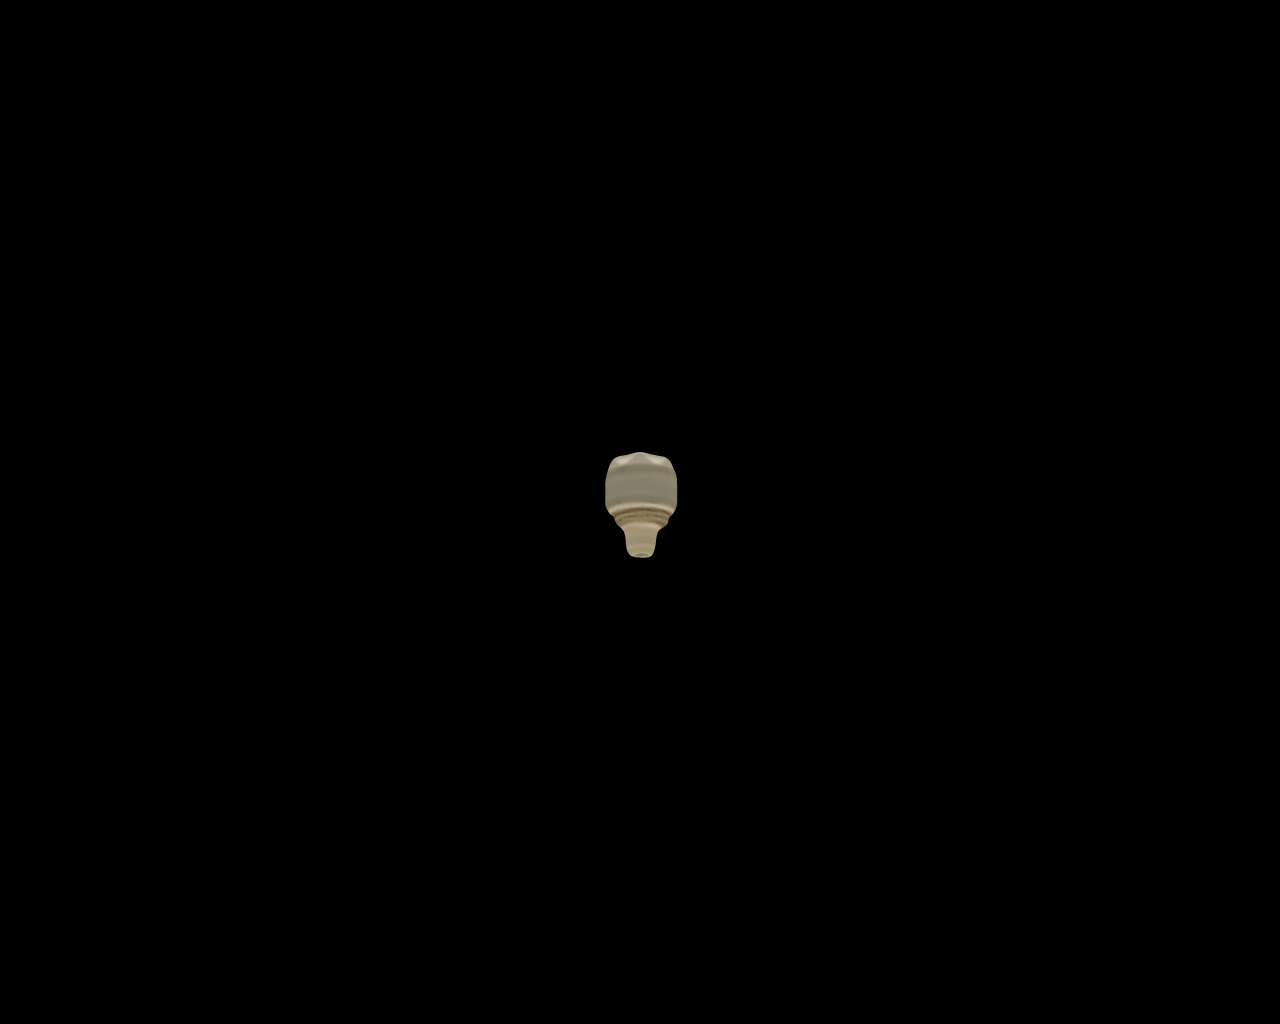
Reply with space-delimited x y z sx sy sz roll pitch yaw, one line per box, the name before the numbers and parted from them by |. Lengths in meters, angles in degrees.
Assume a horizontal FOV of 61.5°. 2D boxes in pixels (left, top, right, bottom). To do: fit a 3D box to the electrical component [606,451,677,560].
electrical component | 0.001 -0.003 0.650 0.043 0.062 0.043 0 -16 0
